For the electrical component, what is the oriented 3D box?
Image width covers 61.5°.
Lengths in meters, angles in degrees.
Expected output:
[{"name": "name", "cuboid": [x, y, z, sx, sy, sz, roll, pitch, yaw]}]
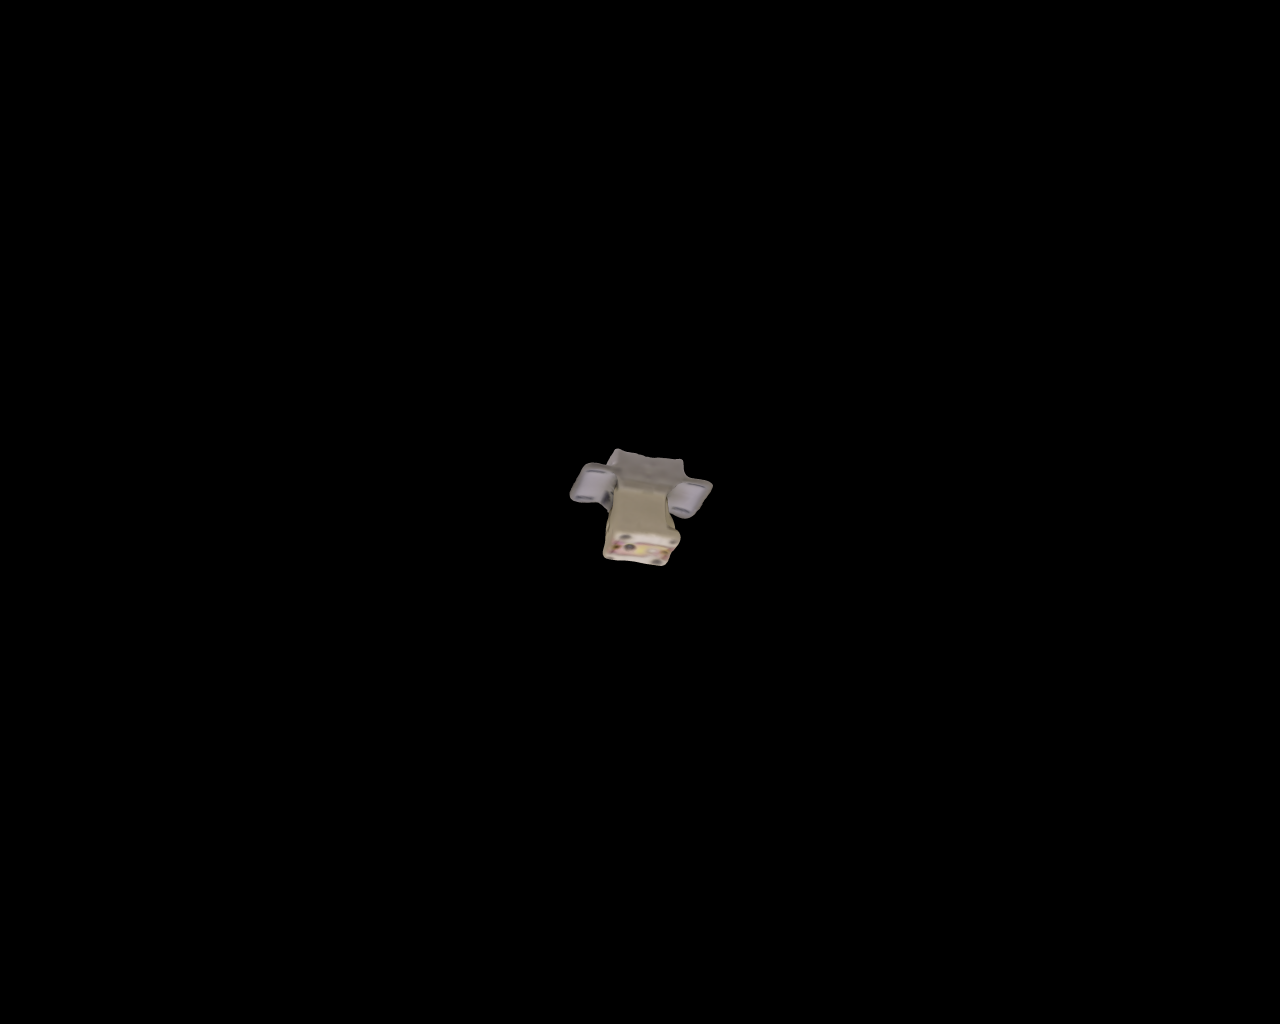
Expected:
[{"name": "electrical component", "cuboid": [0.001, -0.003, 0.650, 0.081, 0.064, 0.042, 8, -32, -14]}]
